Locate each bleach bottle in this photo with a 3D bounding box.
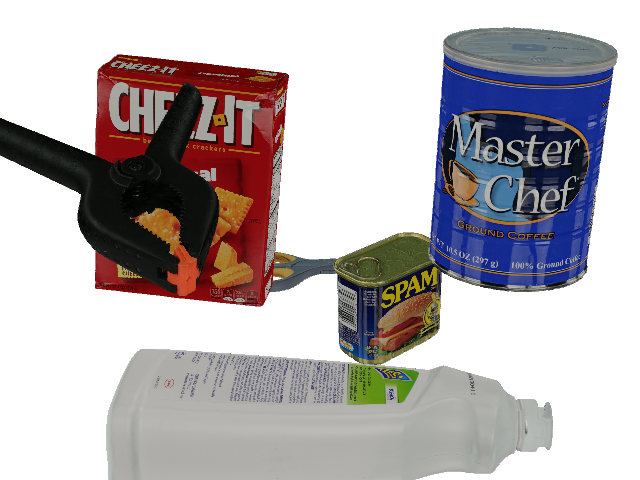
[{"bbox_3d":[0.009,0.109,0.626,0.251,0.068,0.102,2,21,2],"label":"bleach bottle"}]

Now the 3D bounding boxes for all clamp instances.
[{"bbox_3d":[-0.121,-0.043,0.742,0.164,0.036,0.210,-21,47,-27],"label":"clamp"}]

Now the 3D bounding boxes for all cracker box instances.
[{"bbox_3d":[-0.121,-0.052,0.984,0.164,0.214,0.072,7,22,4],"label":"cracker box"}]

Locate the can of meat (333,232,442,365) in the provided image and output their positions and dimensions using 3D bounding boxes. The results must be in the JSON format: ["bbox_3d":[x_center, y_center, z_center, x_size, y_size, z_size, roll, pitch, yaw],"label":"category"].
[{"bbox_3d":[0.061,0.051,0.934,0.101,0.084,0.058,-22,33,-36],"label":"can of meat"}]

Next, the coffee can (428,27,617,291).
[{"bbox_3d":[0.123,-0.053,0.663,0.103,0.140,0.103,2,22,-1],"label":"coffee can"}]

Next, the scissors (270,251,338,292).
[{"bbox_3d":[0.001,0.035,1.167,0.202,0.016,0.096,4,23,5],"label":"scissors"}]
